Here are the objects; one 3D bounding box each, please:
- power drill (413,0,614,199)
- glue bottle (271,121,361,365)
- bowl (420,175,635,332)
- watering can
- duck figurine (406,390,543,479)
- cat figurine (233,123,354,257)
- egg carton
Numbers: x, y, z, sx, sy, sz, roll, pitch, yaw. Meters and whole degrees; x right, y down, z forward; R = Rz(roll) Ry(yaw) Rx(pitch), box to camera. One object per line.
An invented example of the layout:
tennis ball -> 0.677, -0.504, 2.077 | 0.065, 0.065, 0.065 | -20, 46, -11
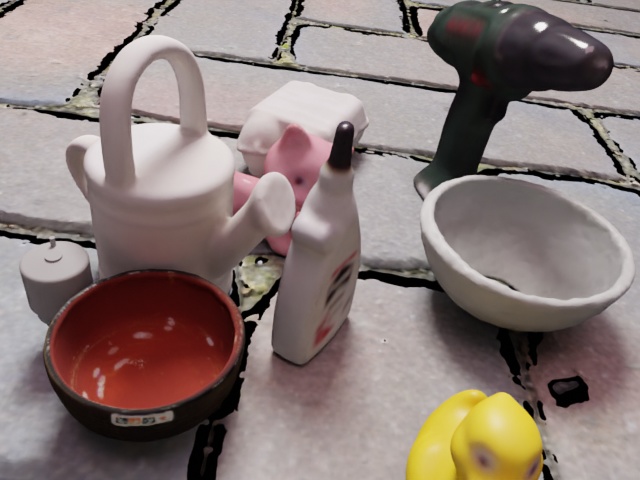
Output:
power drill -> 0.157, -0.118, 0.534 | 0.076, 0.208, 0.229 | -5, 40, -17
glue bottle -> 0.003, 0.001, 0.379 | 0.037, 0.173, 0.078 | 23, 40, 18
bowl -> 0.157, 0.020, 0.468 | 0.167, 0.075, 0.167 | 6, 38, -4
watering can -> -0.101, -0.040, 0.394 | 0.173, 0.194, 0.101 | 8, 38, -2
duck figurine -> 0.092, 0.120, 0.317 | 0.077, 0.086, 0.104 | 9, 38, 0
cat figurine -> -0.038, -0.052, 0.484 | 0.128, 0.118, 0.067 | 7, 38, -2
egg carton -> -0.016, -0.114, 0.608 | 0.107, 0.069, 0.150 | 20, 39, 14
